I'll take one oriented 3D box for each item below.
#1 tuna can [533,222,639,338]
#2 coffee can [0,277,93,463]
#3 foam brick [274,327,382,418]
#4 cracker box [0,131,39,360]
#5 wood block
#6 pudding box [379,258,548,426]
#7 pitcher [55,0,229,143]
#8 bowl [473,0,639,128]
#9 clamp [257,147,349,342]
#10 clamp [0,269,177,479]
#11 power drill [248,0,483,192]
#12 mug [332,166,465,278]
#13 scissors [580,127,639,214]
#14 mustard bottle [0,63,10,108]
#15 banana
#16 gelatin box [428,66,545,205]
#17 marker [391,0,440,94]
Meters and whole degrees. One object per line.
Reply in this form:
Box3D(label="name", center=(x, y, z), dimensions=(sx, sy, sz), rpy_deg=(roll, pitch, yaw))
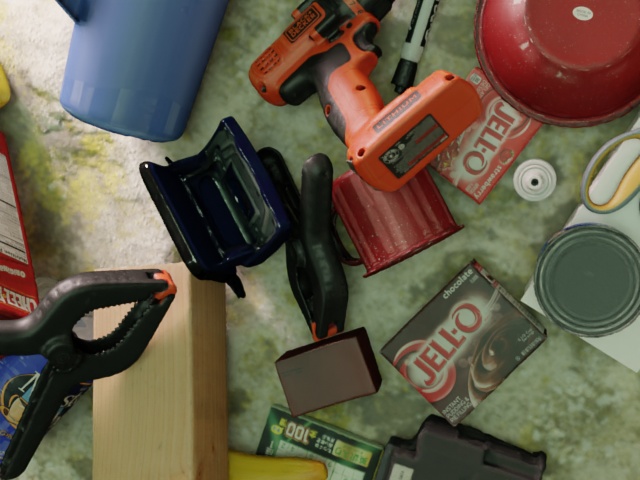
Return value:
Box3D(label="tuna can", center=(0.206, 0.030, 0.812), dimensions=(0.086, 0.033, 0.086), rpy_deg=(1, 96, 11))
Box3D(label="coffee can", center=(-0.259, 0.117, 0.944), dimensions=(0.103, 0.102, 0.140), rpy_deg=(45, 102, 4))
Box3D(label="foam brick", center=(0.008, 0.113, 0.916), dimensions=(0.078, 0.051, 0.053), rpy_deg=(-18, 91, 12))
Box3D(label="cracker box", center=(-0.331, 0.018, 0.915), dimensions=(0.164, 0.072, 0.214), rpy_deg=(-31, 59, 18))
Box3D(label="wood block", center=(-0.132, 0.129, 0.899), dimensions=(0.091, 0.090, 0.206), rpy_deg=(-5, 79, 14))
Box3D(label="pudding box", center=(0.120, 0.086, 0.896), dimensions=(0.090, 0.039, 0.113), rpy_deg=(45, 102, 5))
Box3D(label="pitcher", center=(-0.143, -0.211, 0.872), dimensions=(0.149, 0.144, 0.243), rpy_deg=(20, 102, 13))
Box3D(label="bowl", center=(0.202, -0.171, 0.831), dimensions=(0.162, 0.055, 0.162), rpy_deg=(0, 87, 5))
Box3D(label="clamp", center=(-0.006, 0.001, 0.883), dimensions=(0.039, 0.120, 0.171), rpy_deg=(-19, 96, -16))
Box3D(label="clamp", center=(-0.203, 0.093, 0.833), dimensions=(0.210, 0.036, 0.164), rpy_deg=(-25, 124, -9))
Box3D(label="power drill", center=(0.047, -0.141, 0.837), dimensions=(0.184, 0.057, 0.188), rpy_deg=(-43, 48, 10))
Box3D(label="mug", center=(0.051, -0.020, 0.881), dimensions=(0.117, 0.093, 0.081), rpy_deg=(-31, 83, 40))
Box3D(label="scissors", center=(0.281, -0.087, 0.795), dimensions=(0.096, 0.016, 0.202), rpy_deg=(43, 102, 3))
Box3D(label="mustard bottle", center=(-0.380, -0.122, 0.968), dimensions=(0.192, 0.058, 0.096), rpy_deg=(-29, 89, 13))
Box3D(label="banana", center=(-0.090, 0.186, 0.941), dimensions=(0.198, 0.037, 0.070), rpy_deg=(25, 107, 16))
Box3D(label="gelatin box", center=(0.131, -0.086, 0.881), dimensions=(0.073, 0.030, 0.089), rpy_deg=(39, 102, 5))
Box3D(label="marker", center=(0.084, -0.180, 0.887), dimensions=(0.020, 0.020, 0.121), rpy_deg=(19, 99, 9))
